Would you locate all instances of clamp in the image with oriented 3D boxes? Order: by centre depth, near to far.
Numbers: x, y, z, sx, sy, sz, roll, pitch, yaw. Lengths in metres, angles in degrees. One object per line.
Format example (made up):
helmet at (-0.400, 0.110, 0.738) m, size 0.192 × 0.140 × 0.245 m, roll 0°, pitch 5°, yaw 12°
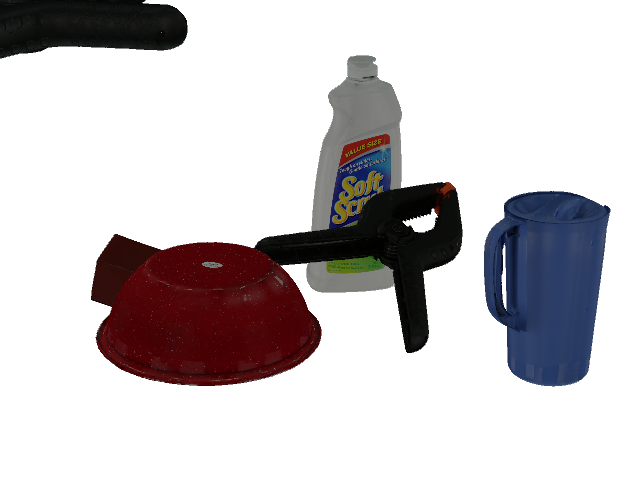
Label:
clamp at (-0.167, -0.133, 0.624) m, size 0.171 × 0.039 × 0.120 m, roll -4°, pitch 22°, yaw -9°
clamp at (0.068, 0.010, 0.916) m, size 0.165 × 0.036 × 0.209 m, roll 35°, pitch 44°, yaw 25°

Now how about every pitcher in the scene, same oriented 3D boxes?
pitcher at (0.295, 0.065, 1.400) m, size 0.149 × 0.243 × 0.144 m, roll 4°, pitch 20°, yaw 15°

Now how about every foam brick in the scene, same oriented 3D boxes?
foam brick at (-0.179, 0.038, 1.052) m, size 0.078 × 0.051 × 0.053 m, roll 19°, pitch 33°, yaw 3°

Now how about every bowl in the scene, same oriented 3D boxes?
bowl at (-0.078, 0.042, 0.759) m, size 0.162 × 0.055 × 0.162 m, roll 2°, pitch 20°, yaw -1°

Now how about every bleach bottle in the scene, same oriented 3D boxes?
bleach bottle at (0.035, -0.070, 1.133) m, size 0.102 × 0.251 × 0.068 m, roll -2°, pitch 24°, yaw -4°
